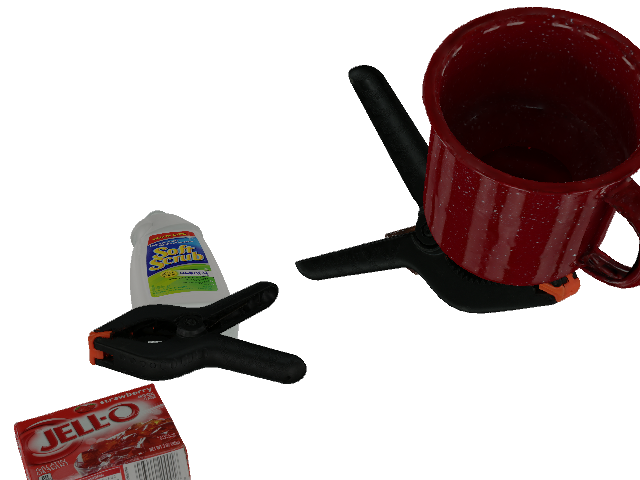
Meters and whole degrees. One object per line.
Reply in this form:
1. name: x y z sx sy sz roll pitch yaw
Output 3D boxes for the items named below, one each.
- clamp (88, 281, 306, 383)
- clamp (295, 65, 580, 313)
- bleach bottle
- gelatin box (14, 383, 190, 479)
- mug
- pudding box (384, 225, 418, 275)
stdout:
1. clamp: -0.100 0.073 0.872 0.171 0.039 0.120 3 27 -8
2. clamp: 0.080 -0.020 0.724 0.210 0.165 0.036 21 23 31
3. bleach bottle: -0.157 0.034 1.098 0.102 0.068 0.251 -4 27 -17
4. gelatin box: -0.130 0.124 0.628 0.089 0.030 0.073 -14 27 -18
5. mug: 0.093 -0.027 0.435 0.093 0.117 0.081 -36 -26 -21
6. pudding box: 0.167 0.007 1.603 0.113 0.039 0.090 -18 27 -20
